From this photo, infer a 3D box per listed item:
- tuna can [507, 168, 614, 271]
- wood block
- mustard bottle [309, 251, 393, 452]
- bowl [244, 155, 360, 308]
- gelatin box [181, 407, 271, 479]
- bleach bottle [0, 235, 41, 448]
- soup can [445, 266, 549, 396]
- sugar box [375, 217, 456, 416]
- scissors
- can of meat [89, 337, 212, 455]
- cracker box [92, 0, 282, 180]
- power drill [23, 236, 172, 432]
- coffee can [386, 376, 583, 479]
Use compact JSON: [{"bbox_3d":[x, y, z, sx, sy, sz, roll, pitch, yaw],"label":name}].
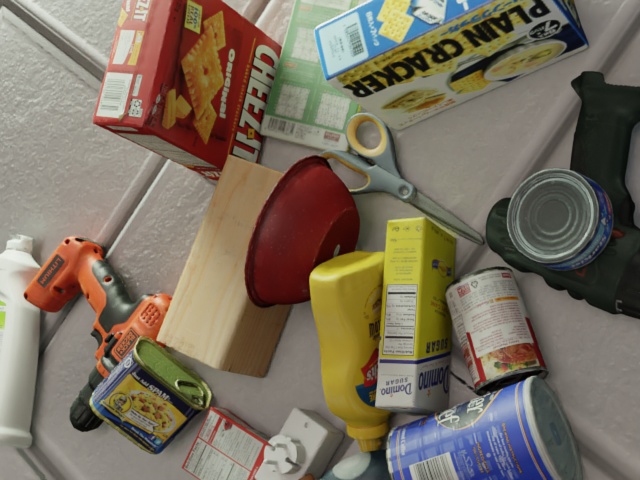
[{"bbox_3d":[0.205,-0.018,0.914,0.086,0.033,0.086,-8,76,34],"label":"tuna can"},{"bbox_3d":[-0.077,0.029,1.112,0.090,0.090,0.206,20,88,32],"label":"wood block"},{"bbox_3d":[0.038,0.112,1.012,0.058,0.096,0.191,1,105,32],"label":"mustard bottle"},{"bbox_3d":[-0.007,0.001,1.042,0.055,0.162,0.162,23,89,23],"label":"bowl"},{"bbox_3d":[-0.091,0.225,1.106,0.089,0.030,0.073,26,92,32],"label":"gelatin box"},{"bbox_3d":[-0.375,0.118,1.280,0.103,0.068,0.251,0,75,30],"label":"bleach bottle"},{"bbox_3d":[0.160,0.083,0.974,0.069,0.068,0.102,-25,66,23],"label":"soup can"},{"bbox_3d":[0.092,0.074,1.000,0.048,0.093,0.176,-5,76,26],"label":"sugar box"},{"bbox_3d":[0.088,-0.068,1.079,0.202,0.016,0.096,18,90,27],"label":"scissors"},{"bbox_3d":[-0.181,0.168,1.135,0.102,0.057,0.084,40,105,-11],"label":"can of meat"},{"bbox_3d":[-0.129,-0.166,1.120,0.072,0.213,0.164,9,82,30],"label":"cracker box"},{"bbox_3d":[-0.259,0.100,1.221,0.188,0.057,0.184,42,96,28],"label":"power drill"},{"bbox_3d":[0.144,0.190,0.935,0.140,0.102,0.103,-25,66,23],"label":"coffee can"}]
